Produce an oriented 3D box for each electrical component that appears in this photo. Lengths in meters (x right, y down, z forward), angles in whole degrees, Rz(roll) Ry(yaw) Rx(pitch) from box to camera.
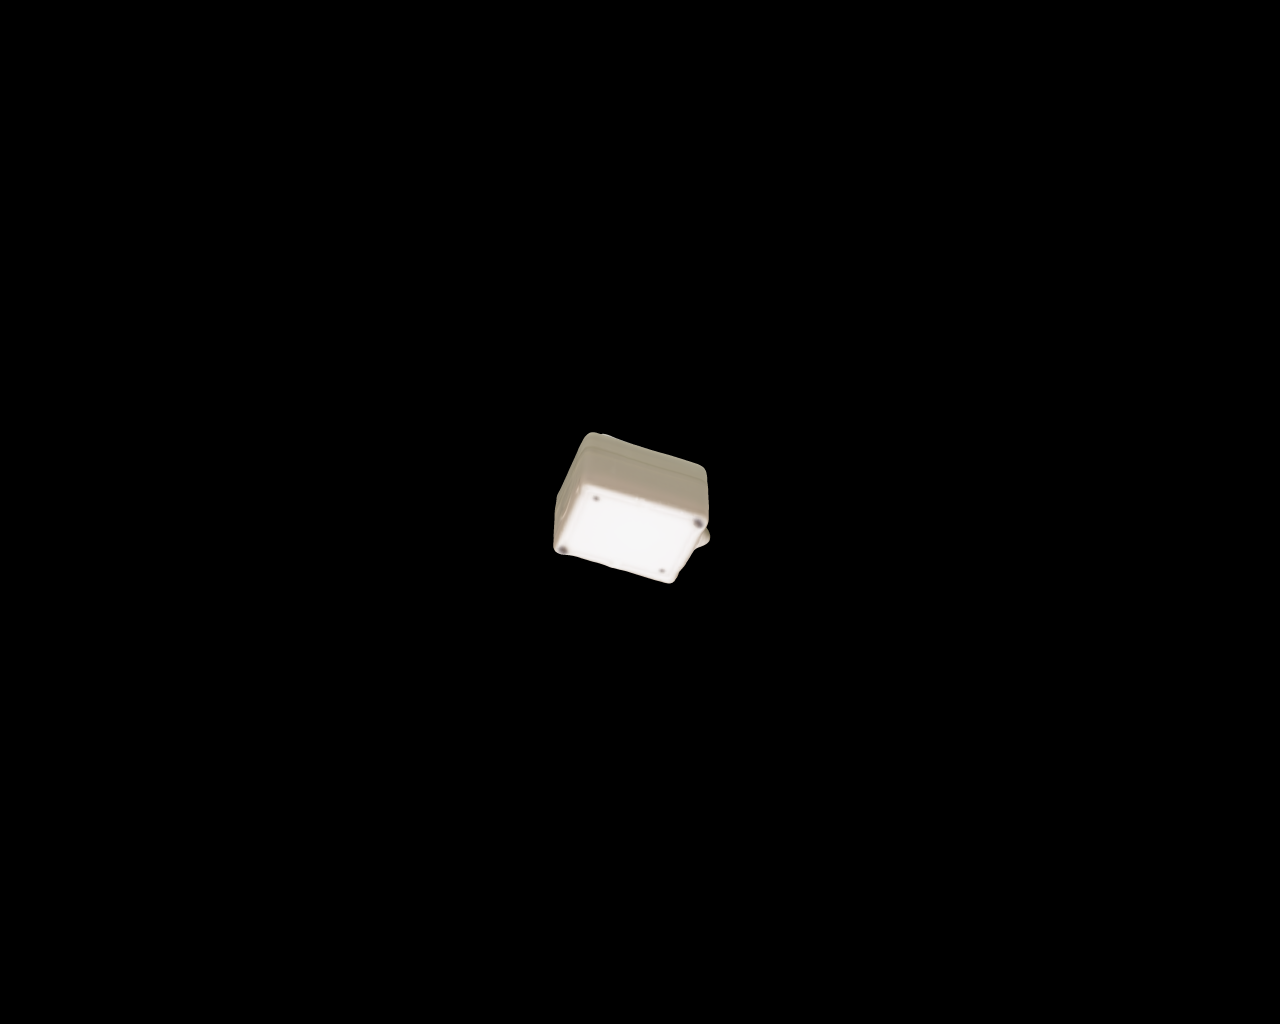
[{"bbox_3d":[0.001,-0.003,0.650,0.096,0.061,0.061,17,39,-14],"label":"electrical component"}]
